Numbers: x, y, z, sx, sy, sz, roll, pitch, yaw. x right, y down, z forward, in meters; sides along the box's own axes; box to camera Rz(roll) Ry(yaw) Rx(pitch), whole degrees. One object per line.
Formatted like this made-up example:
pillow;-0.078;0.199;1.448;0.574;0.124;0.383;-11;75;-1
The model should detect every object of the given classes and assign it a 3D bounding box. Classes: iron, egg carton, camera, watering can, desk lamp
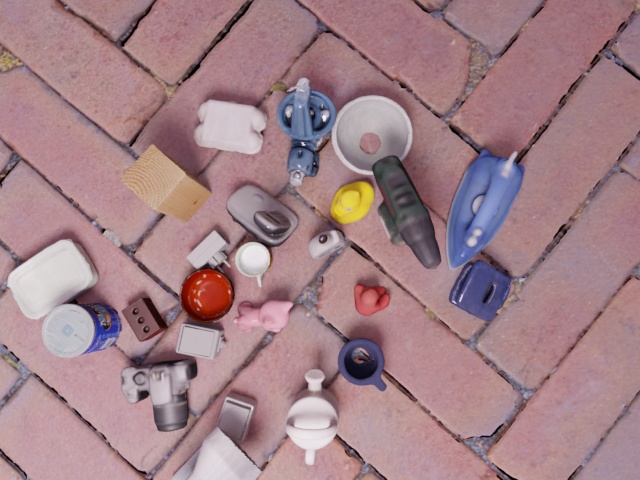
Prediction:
iron;0.327;-0.059;1.145;0.118;0.141;0.258;24;86;5
egg carton;-0.190;-0.241;1.219;0.150;0.069;0.107;8;85;3
camera;-0.324;0.317;1.158;0.143;0.101;0.137;-7;84;2
watering can;-0.016;0.340;1.096;0.101;0.194;0.173;-19;84;1
desk lamp;-0.204;0.447;1.084;0.118;0.213;0.203;44;88;6

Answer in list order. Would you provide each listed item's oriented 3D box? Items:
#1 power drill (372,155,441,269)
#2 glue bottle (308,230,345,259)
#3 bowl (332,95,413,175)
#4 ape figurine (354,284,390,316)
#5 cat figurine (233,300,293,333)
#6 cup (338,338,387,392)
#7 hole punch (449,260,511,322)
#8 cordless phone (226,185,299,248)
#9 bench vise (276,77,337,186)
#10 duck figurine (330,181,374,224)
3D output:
power drill;0.167;-0.046;1.117;0.075;0.208;0.229;-24;84;0
glue bottle;0.010;0.004;1.136;0.078;0.173;0.037;-26;84;0
bowl;0.108;-0.213;1.202;0.167;0.075;0.167;0;85;2
ape figurine;0.101;0.118;1.163;0.078;0.092;0.076;41;88;6
cat figurine;-0.113;0.155;1.155;0.127;0.118;0.067;-6;84;2
cup;0.091;0.250;1.150;0.092;0.095;0.117;-41;84;-2
hole punch;0.328;0.102;1.155;0.101;0.091;0.109;27;86;5
cordless phone;-0.123;-0.055;1.141;0.147;0.185;0.094;34;87;5
bench vise;-0.022;-0.219;1.135;0.121;0.220;0.207;-9;84;2
duck figurine;0.067;-0.083;1.186;0.104;0.086;0.077;-41;84;-2
